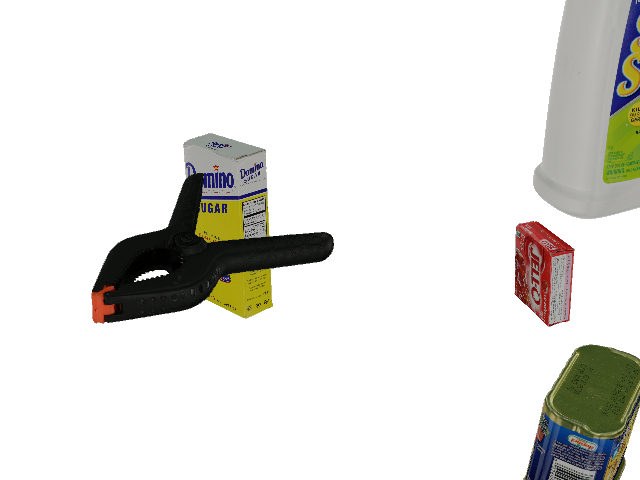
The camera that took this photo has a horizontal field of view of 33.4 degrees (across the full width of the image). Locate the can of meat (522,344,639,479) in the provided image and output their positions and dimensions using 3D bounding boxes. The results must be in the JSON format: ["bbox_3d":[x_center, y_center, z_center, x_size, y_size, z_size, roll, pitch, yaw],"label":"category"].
[{"bbox_3d":[0.175,0.128,0.709,0.057,0.084,0.101,20,33,21],"label":"can of meat"}]

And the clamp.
[{"bbox_3d":[-0.115,0.007,0.895,0.165,0.036,0.209,30,41,35],"label":"clamp"}]

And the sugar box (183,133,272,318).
[{"bbox_3d":[-0.096,-0.016,1.113,0.048,0.176,0.093,-23,29,-38],"label":"sugar box"}]

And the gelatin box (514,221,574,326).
[{"bbox_3d":[0.234,0.034,1.125,0.030,0.089,0.073,-12,29,-15],"label":"gelatin box"}]

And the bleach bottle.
[{"bbox_3d":[0.189,-0.143,0.656,0.102,0.251,0.068,-15,32,-19],"label":"bleach bottle"}]
